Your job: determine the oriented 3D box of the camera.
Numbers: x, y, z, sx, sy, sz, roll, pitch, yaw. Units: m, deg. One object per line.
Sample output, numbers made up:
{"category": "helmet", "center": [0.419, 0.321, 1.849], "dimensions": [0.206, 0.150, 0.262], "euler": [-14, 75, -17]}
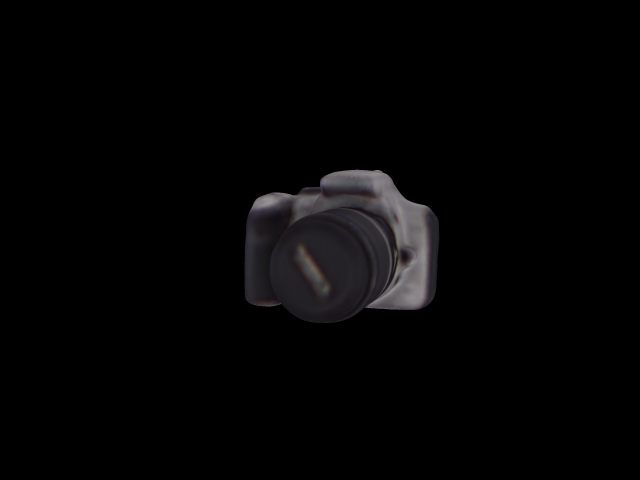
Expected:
{"category": "camera", "center": [0.004, 0.001, 0.400], "dimensions": [0.142, 0.101, 0.137], "euler": [2, 7, 20]}
